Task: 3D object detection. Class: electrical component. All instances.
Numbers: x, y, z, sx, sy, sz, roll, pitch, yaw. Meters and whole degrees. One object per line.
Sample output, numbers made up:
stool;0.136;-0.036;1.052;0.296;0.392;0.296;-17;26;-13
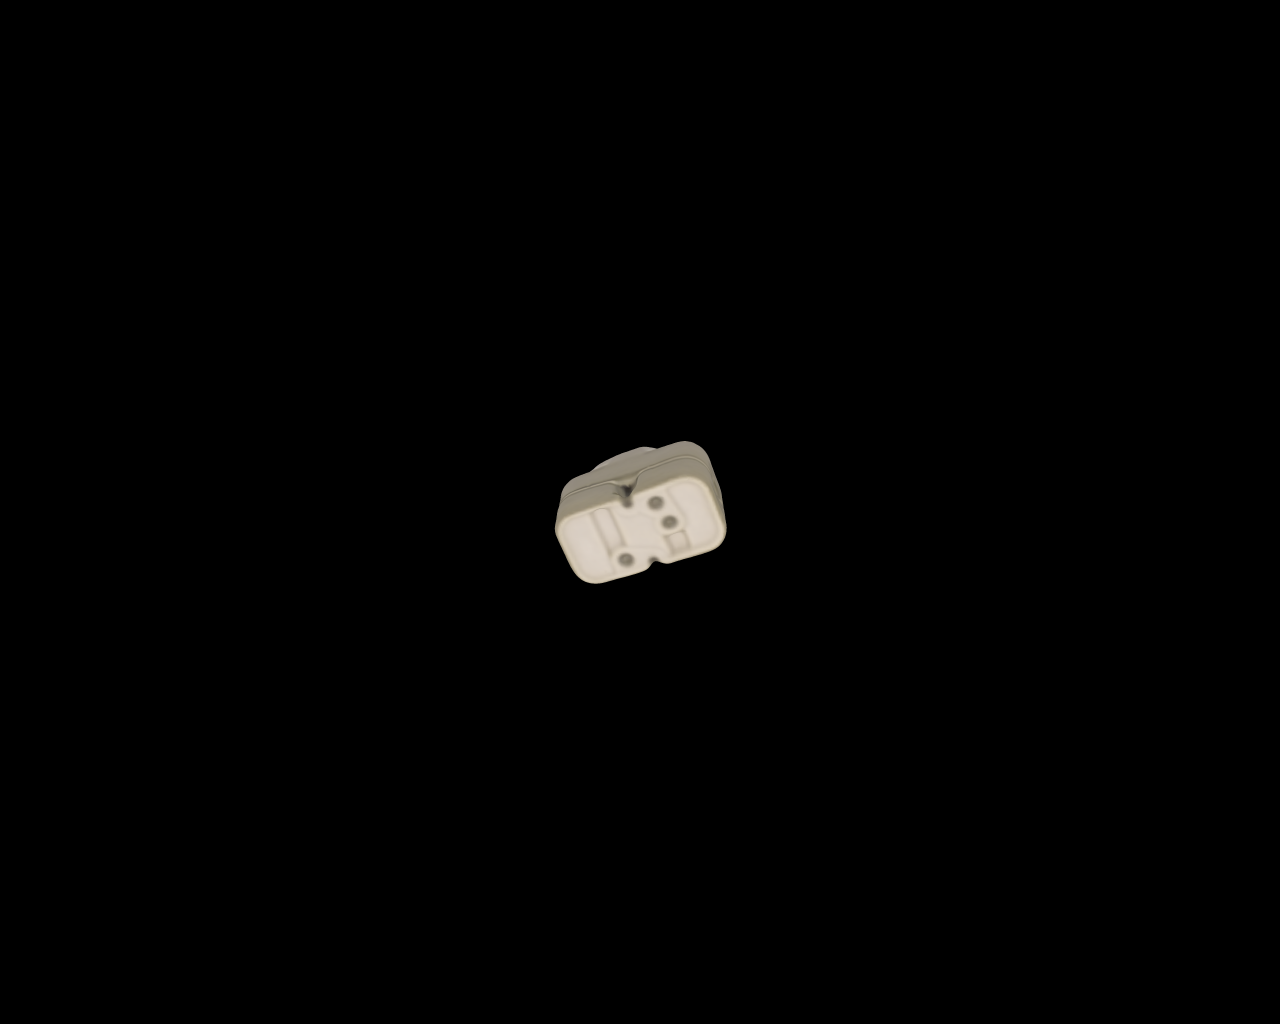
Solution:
electrical component;0.001;-0.003;0.650;0.095;0.053;0.059;-18;29;10
